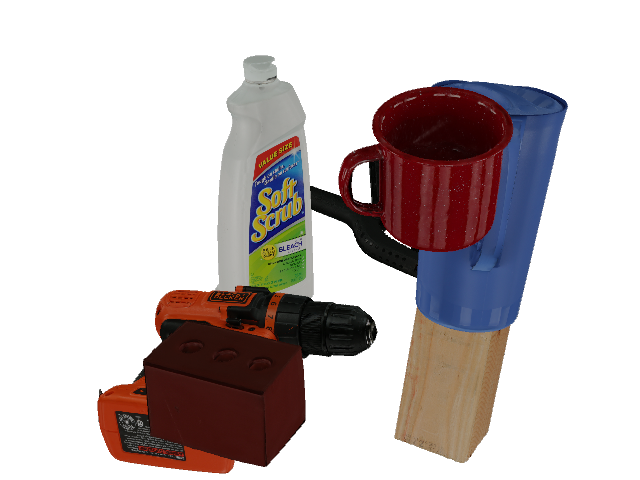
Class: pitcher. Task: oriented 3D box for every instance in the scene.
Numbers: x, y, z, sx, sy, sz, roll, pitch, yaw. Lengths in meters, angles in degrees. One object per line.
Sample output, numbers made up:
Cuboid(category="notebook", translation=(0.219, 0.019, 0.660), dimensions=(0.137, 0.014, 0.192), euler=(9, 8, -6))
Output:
Cuboid(category="pitcher", translation=(0.162, -0.031, 1.066), dimensions=(0.148, 0.243, 0.145), euler=(-16, 30, -42))

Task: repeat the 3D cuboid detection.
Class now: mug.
Cuboid(category="mug", translation=(0.070, -0.044, 0.727), dimensions=(0.117, 0.081, 0.093), euler=(-11, 41, -10))

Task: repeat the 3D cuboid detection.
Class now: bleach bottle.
Cuboid(category="bleach bottle", translation=(-0.060, -0.053, 1.040), dimensions=(0.102, 0.251, 0.068), euler=(-16, 28, -26))

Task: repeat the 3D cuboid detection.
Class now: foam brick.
Cuboid(category="foam brick", translation=(-0.054, 0.086, 0.607), dimensions=(0.078, 0.051, 0.052), euler=(10, 27, 21))

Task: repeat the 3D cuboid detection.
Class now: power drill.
Cuboid(category="power drill", translation=(-0.065, 0.097, 0.799), dimensions=(0.185, 0.057, 0.187), euler=(1, 24, 20))

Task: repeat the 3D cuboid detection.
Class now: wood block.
Cuboid(category="wood block", translation=(0.154, 0.131, 1.206), dimensions=(0.090, 0.206, 0.090), euler=(17, 23, 22))

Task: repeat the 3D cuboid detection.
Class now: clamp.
Cuboid(category="clamp", translation=(0.055, -0.029, 1.261), dimensions=(0.164, 0.036, 0.210), euler=(-16, 51, -29))
